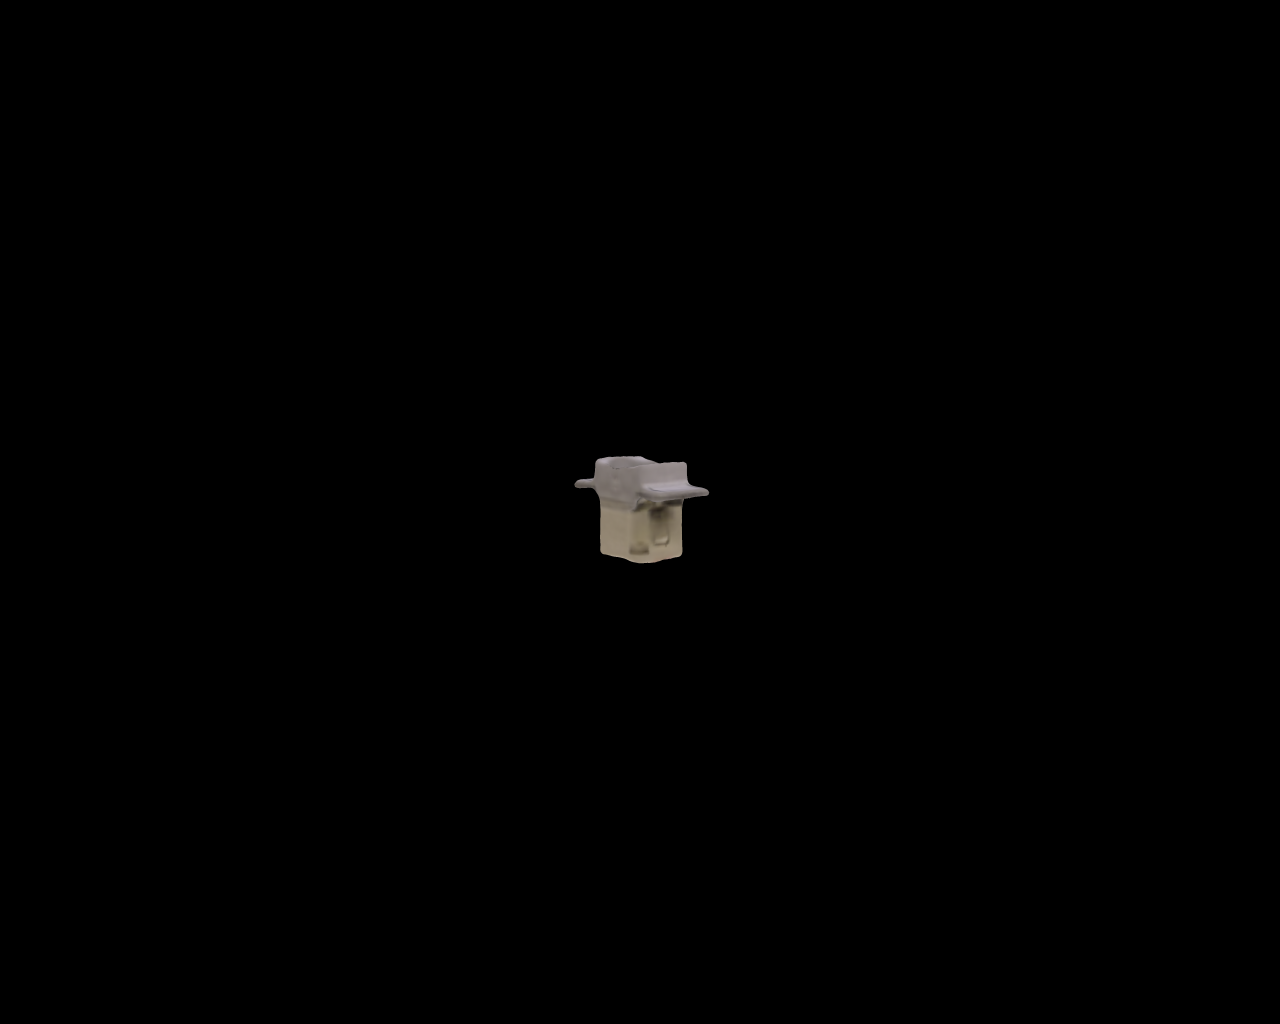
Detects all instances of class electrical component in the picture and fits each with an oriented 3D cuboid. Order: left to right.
[{"bbox_3d":[0.001,-0.003,0.650,0.042,0.063,0.081,-7,12,-39],"label":"electrical component"}]
